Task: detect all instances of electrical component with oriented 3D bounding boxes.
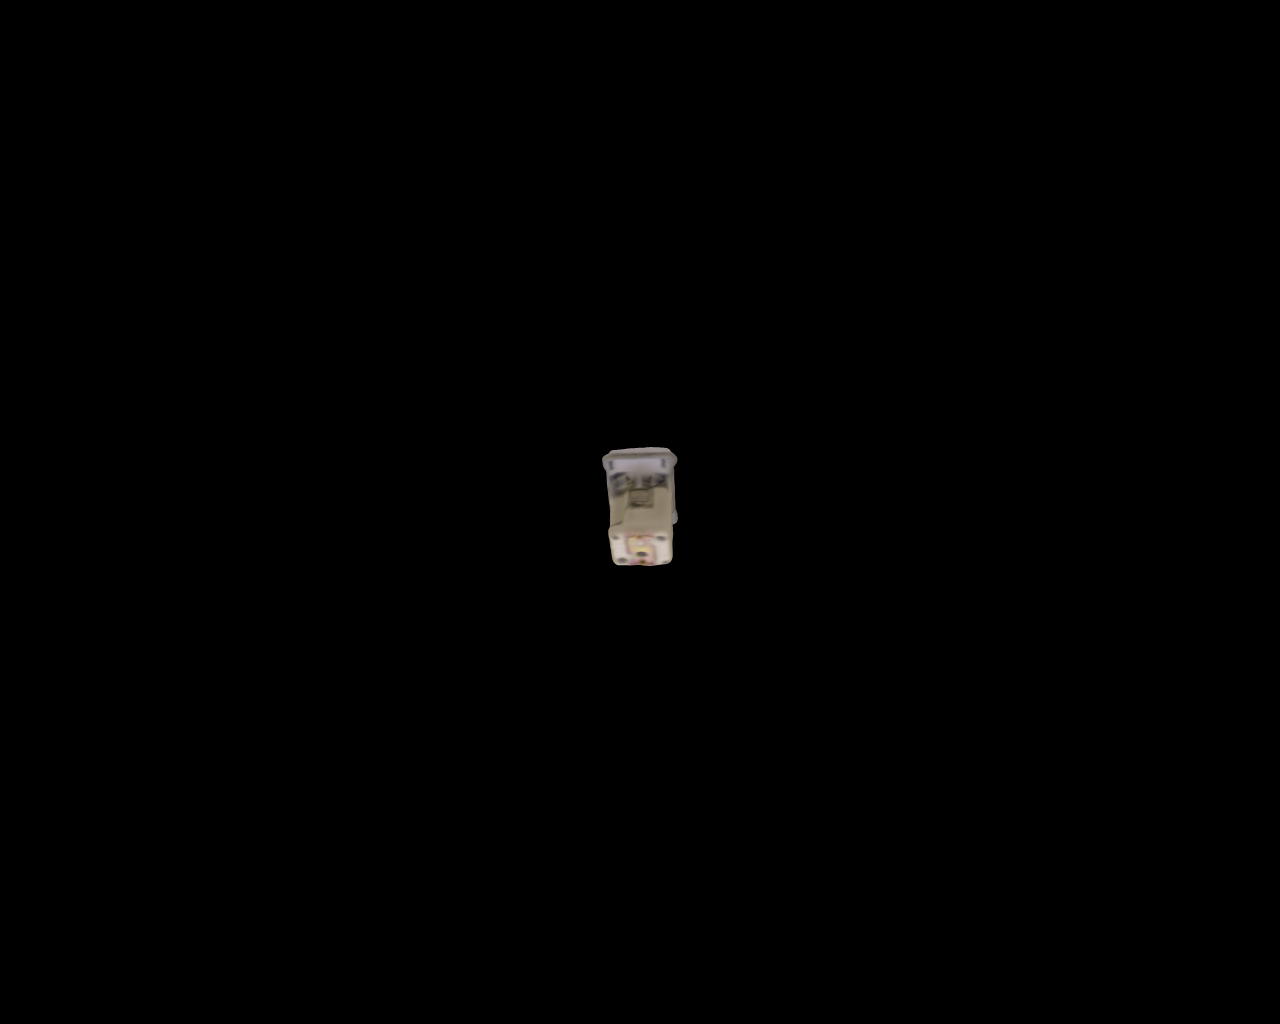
[{"bbox_3d":[0.001,-0.003,0.650,0.042,0.064,0.081,-2,-31,3],"label":"electrical component"}]
